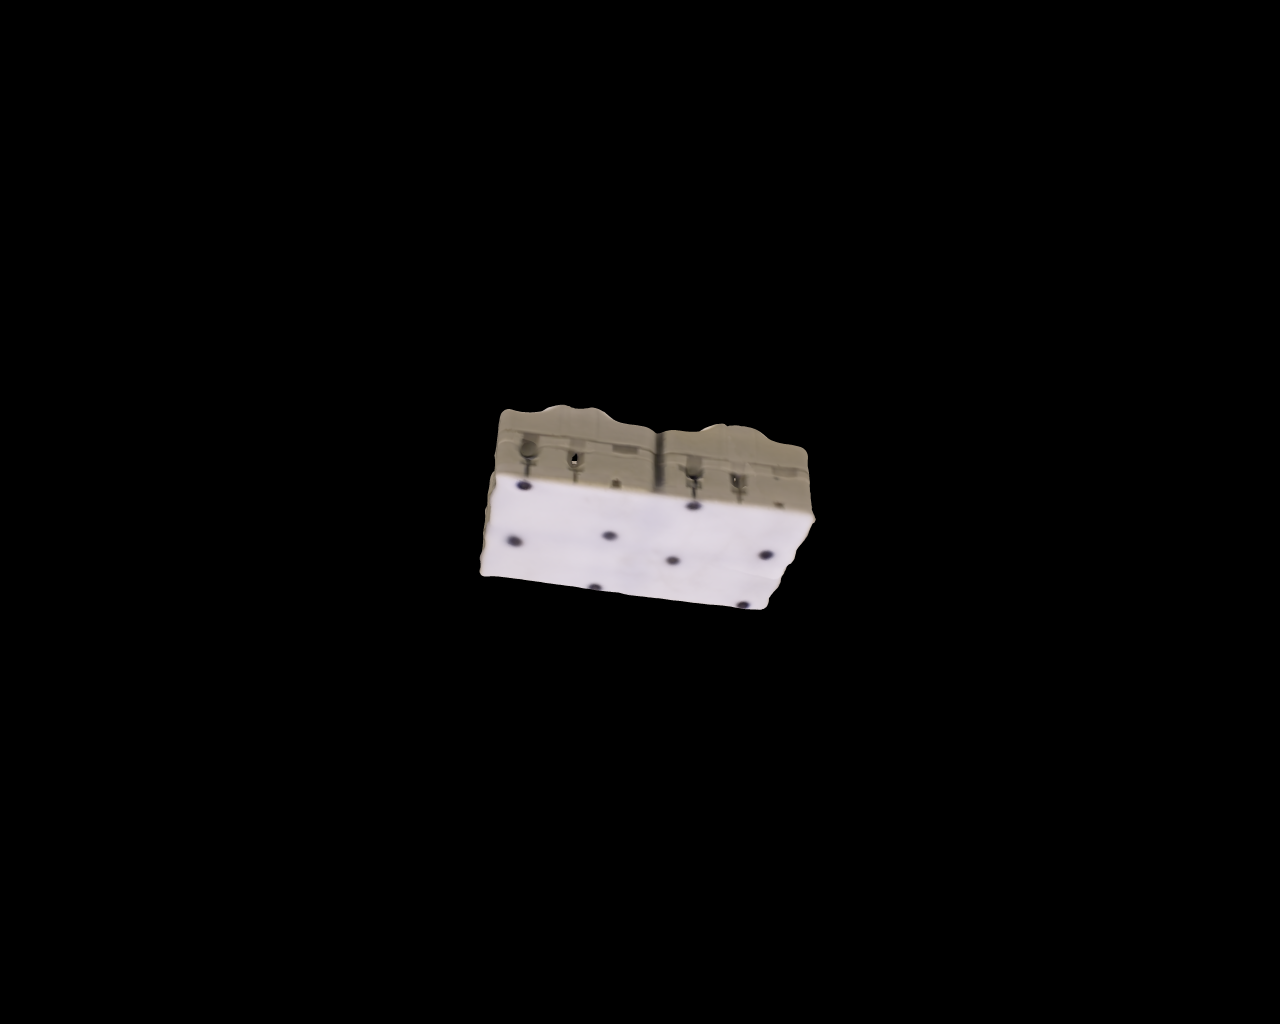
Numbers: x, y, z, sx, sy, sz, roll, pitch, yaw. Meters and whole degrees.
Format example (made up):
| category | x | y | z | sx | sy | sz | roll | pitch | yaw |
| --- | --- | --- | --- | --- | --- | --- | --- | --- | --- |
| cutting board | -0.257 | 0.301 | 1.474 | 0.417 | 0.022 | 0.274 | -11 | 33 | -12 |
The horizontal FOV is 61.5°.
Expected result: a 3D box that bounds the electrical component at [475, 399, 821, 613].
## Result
| category | x | y | z | sx | sy | sz | roll | pitch | yaw |
| --- | --- | --- | --- | --- | --- | --- | --- | --- | --- |
| electrical component | 0.001 | -0.003 | 0.650 | 0.186 | 0.060 | 0.105 | 7 | -39 | -9 |
